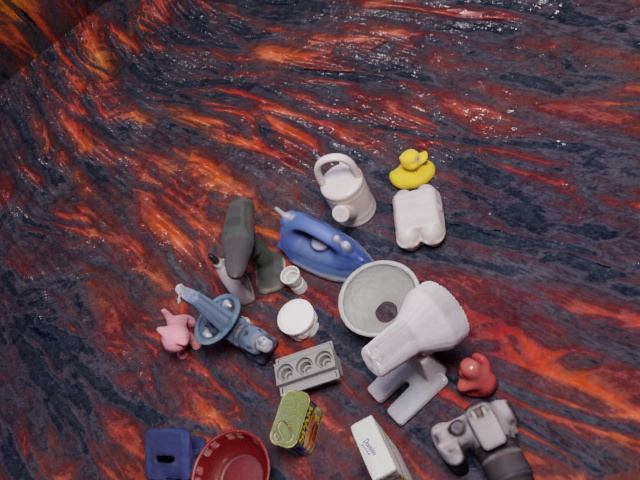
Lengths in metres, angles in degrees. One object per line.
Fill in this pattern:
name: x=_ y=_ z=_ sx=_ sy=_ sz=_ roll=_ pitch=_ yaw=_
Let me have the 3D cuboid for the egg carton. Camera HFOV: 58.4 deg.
egg carton: x=0.212 y=-0.049 z=1.226 sx=0.107 sy=0.070 sz=0.150 roll=-13 pitch=54 yaw=15

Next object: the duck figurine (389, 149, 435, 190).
duck figurine: x=0.204 y=-0.168 z=1.300 sx=0.104 sy=0.086 sz=0.077 roll=-20 pitch=52 yaw=10

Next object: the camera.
camera: x=0.267 y=0.340 z=0.918 sx=0.143 sy=0.101 sz=0.136 roll=-27 pitch=51 yaw=5

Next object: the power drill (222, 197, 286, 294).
power drill: x=-0.146 y=0.029 z=1.240 sx=0.075 sy=0.209 sz=0.229 roll=-19 pitch=52 yaw=11

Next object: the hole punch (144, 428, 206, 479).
hole punch: x=-0.285 y=0.421 z=1.110 sx=0.108 sy=0.091 sz=0.101 roll=-7 pitch=56 yaw=20

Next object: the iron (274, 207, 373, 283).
iron: x=0.011 y=0.004 z=1.231 sx=0.257 sy=0.142 sz=0.119 roll=23 pitch=69 yaw=34

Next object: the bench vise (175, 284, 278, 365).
bench vise: x=-0.186 y=0.156 z=1.164 sx=0.206 sy=0.220 sz=0.121 roll=2 pitch=59 yaw=25

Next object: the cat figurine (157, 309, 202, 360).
cat figurine: x=-0.316 y=0.203 z=1.254 sx=0.067 sy=0.118 sz=0.127 roll=-33 pitch=51 yaw=0

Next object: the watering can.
watering can: x=0.054 y=-0.115 z=1.260 sx=0.101 sy=0.195 sz=0.172 roll=-28 pitch=51 yaw=4

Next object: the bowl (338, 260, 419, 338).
bowl: x=0.125 y=0.128 z=1.141 sx=0.167 sy=0.075 sz=0.167 roll=-11 pitch=54 yaw=16

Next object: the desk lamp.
desk lamp: x=0.161 y=0.195 z=0.990 sx=0.203 sy=0.214 sz=0.117 roll=-43 pitch=52 yaw=-8

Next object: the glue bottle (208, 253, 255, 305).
glue bottle: x=-0.199 y=0.075 z=1.254 sx=0.037 sy=0.174 sz=0.078 roll=-25 pitch=51 yaw=6

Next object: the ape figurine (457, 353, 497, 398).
ape figurine: x=0.268 y=0.232 z=0.996 sx=0.078 sy=0.092 sz=0.076 roll=-40 pitch=51 yaw=-6
